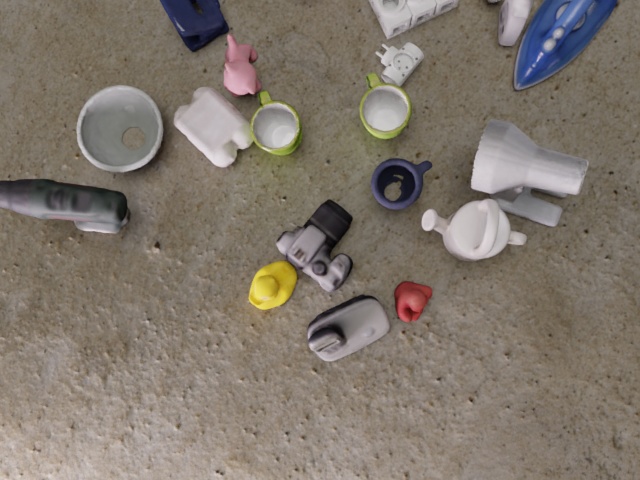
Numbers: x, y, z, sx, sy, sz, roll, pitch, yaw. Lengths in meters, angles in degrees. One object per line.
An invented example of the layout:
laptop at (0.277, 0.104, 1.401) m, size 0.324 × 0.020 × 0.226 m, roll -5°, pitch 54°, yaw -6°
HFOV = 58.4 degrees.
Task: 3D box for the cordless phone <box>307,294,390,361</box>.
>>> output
cordless phone at (0.047, 0.156, 0.992) m, size 0.147 × 0.185 × 0.094 m, roll -30°, pitch 84°, yaw 2°

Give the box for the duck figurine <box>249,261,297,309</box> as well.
duck figurine at (-0.091, 0.083, 1.057) m, size 0.104 × 0.086 × 0.077 m, roll -45°, pitch 84°, yaw 0°

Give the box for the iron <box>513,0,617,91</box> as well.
iron at (0.445, -0.394, 1.028) m, size 0.118 × 0.141 × 0.258 m, roll 36°, pitch 89°, yaw 6°

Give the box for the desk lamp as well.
desk lamp at (0.351, -0.113, 0.977) m, size 0.203 × 0.213 × 0.118 m, roll 18°, pitch 87°, yaw 5°

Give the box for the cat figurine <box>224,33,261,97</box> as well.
cat figurine at (-0.152, -0.323, 1.076) m, size 0.067 × 0.118 × 0.128 m, roll -12°, pitch 85°, yaw 3°

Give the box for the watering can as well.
watering can at (0.266, -0.016, 0.985) m, size 0.172 × 0.194 × 0.101 m, roll -11°, pitch 85°, yaw 3°

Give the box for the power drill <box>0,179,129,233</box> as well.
power drill at (-0.446, -0.061, 1.031) m, size 0.229 × 0.208 × 0.076 m, roll 4°, pitch 86°, yaw 5°

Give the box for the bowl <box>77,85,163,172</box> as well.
bowl at (-0.373, -0.207, 1.104) m, size 0.167 × 0.075 × 0.167 m, roll 0°, pitch 86°, yaw 4°

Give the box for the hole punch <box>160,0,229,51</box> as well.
hole punch at (-0.242, -0.443, 1.105) m, size 0.101 × 0.091 × 0.108 m, roll -31°, pitch 84°, yaw 1°

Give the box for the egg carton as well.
egg carton at (-0.201, -0.218, 1.096) m, size 0.150 × 0.069 × 0.107 m, roll 43°, pitch 90°, yaw 6°

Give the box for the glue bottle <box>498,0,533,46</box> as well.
glue bottle at (0.354, -0.416, 1.020) m, size 0.037 × 0.173 × 0.078 m, roll 3°, pitch 86°, yaw 5°

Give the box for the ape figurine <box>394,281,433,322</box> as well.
ape figurine at (0.170, 0.109, 1.034) m, size 0.078 × 0.092 × 0.076 m, roll -30°, pitch 84°, yaw 2°

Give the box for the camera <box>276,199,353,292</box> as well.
camera at (0.010, 0.004, 1.049) m, size 0.143 × 0.101 × 0.137 m, roll 38°, pitch 89°, yaw 6°

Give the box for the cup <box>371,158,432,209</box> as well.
cup at (0.149, -0.104, 1.050) m, size 0.118 × 0.095 × 0.091 m, roll -33°, pitch 84°, yaw 1°
